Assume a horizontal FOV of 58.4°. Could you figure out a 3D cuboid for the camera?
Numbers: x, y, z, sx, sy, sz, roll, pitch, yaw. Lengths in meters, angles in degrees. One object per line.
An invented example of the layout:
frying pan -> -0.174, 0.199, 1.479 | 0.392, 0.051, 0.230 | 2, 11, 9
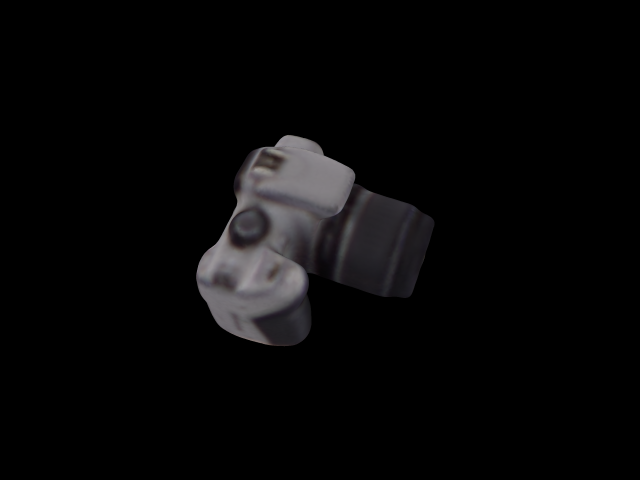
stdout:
camera -> 0.004, 0.001, 0.400 | 0.136, 0.101, 0.143 | 18, 62, 10
